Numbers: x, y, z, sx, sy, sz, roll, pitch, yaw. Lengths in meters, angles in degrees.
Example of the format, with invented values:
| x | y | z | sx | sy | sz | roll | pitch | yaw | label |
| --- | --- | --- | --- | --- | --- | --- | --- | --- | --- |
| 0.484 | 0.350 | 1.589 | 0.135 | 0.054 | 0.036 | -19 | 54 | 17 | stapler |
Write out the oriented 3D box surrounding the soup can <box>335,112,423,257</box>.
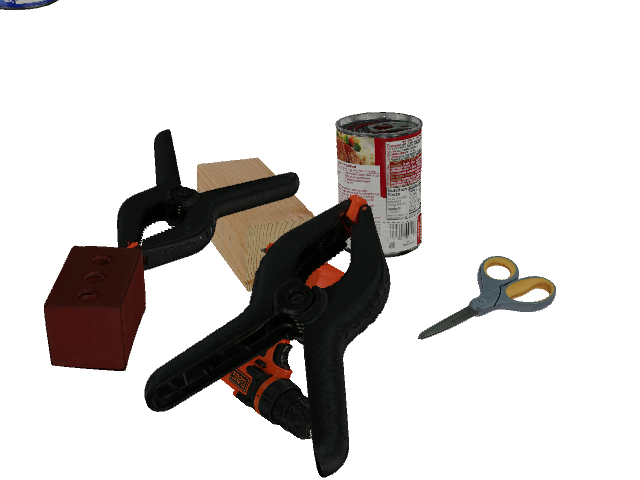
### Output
| x | y | z | sx | sy | sz | roll | pitch | yaw | label |
| --- | --- | --- | --- | --- | --- | --- | --- | --- | --- |
| 0.048 | -0.045 | 0.849 | 0.068 | 0.102 | 0.068 | -2 | 20 | 1 | soup can |

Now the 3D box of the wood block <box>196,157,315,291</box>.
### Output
| x | y | z | sx | sy | sz | roll | pitch | yaw | label |
| --- | --- | --- | --- | --- | --- | --- | --- | --- | --- |
| -0.086 | -0.025 | 1.360 | 0.090 | 0.090 | 0.206 | -7 | 28 | -22 | wood block |

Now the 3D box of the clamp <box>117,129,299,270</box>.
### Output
| x | y | z | sx | sy | sz | roll | pitch | yaw | label |
| --- | --- | --- | --- | --- | --- | --- | --- | --- | --- |
| -0.141 | -0.039 | 1.042 | 0.165 | 0.036 | 0.209 | 24 | 42 | 22 | clamp |

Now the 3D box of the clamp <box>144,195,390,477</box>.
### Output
| x | y | z | sx | sy | sz | roll | pitch | yaw | label |
| --- | --- | --- | --- | --- | --- | --- | --- | --- | --- |
| -0.004 | 0.049 | 0.592 | 0.120 | 0.171 | 0.039 | 28 | -25 | 23 | clamp |

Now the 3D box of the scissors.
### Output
| x | y | z | sx | sy | sz | roll | pitch | yaw | label |
| --- | --- | --- | --- | --- | --- | --- | --- | --- | --- |
| 0.165 | 0.058 | 1.151 | 0.201 | 0.016 | 0.096 | -9 | 40 | -29 | scissors |

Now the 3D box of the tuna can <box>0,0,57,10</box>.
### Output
| x | y | z | sx | sy | sz | roll | pitch | yaw | label |
| --- | --- | --- | --- | --- | --- | --- | --- | --- | --- |
| -0.247 | -0.216 | 0.852 | 0.086 | 0.034 | 0.086 | 5 | 35 | -4 | tuna can |

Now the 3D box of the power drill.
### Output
| x | y | z | sx | sy | sz | roll | pitch | yaw | label |
| --- | --- | --- | --- | --- | --- | --- | --- | --- | --- |
| -0.037 | 0.110 | 1.204 | 0.057 | 0.188 | 0.185 | 14 | 11 | -46 | power drill |

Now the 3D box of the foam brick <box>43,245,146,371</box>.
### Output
| x | y | z | sx | sy | sz | roll | pitch | yaw | label |
| --- | --- | --- | --- | --- | --- | --- | --- | --- | --- |
| -0.154 | 0.046 | 0.737 | 0.053 | 0.051 | 0.078 | 3 | 31 | 1 | foam brick |
